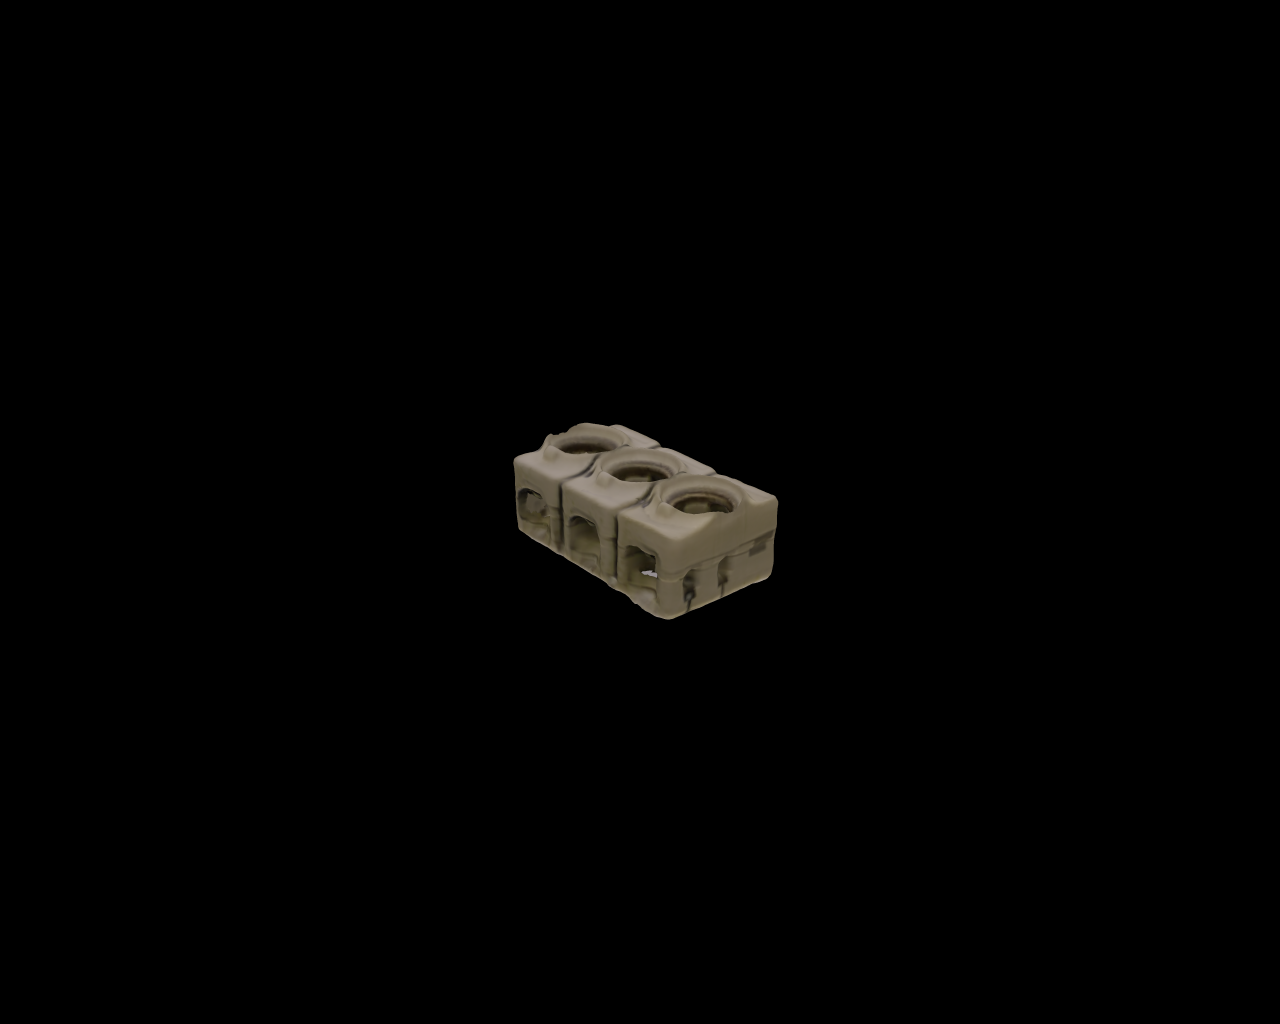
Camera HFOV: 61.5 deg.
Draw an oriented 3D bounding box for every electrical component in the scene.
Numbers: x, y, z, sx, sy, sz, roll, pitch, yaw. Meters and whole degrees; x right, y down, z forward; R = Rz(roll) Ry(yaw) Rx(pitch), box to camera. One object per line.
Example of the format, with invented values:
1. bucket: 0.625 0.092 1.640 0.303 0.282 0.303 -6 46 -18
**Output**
1. electrical component: 0.001 -0.003 0.650 0.090 0.061 0.150 -21 33 -36
